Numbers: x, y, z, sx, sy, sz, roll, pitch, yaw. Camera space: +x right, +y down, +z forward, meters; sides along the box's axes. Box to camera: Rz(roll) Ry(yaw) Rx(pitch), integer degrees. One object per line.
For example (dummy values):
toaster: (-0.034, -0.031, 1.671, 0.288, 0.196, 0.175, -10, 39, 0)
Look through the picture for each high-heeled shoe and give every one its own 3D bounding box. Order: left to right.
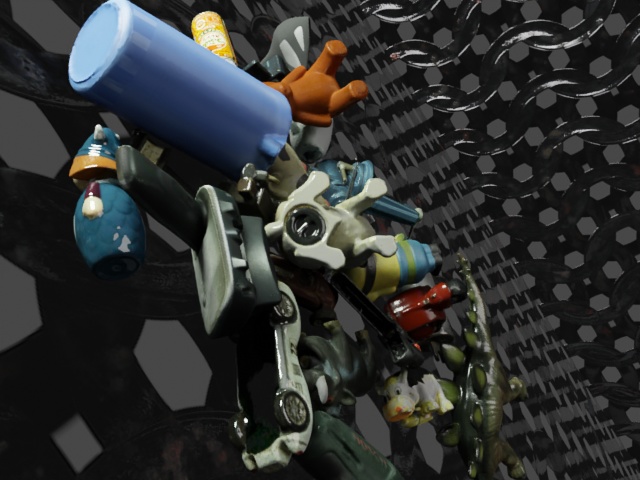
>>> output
high-heeled shoe: (-0.013, -0.305, 1.050, 0.248, 0.145, 0.086, 46, 28, -25)

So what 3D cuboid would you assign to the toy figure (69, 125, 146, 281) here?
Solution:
toy figure: (-0.195, -0.039, 0.487, 0.058, 0.064, 0.154, -8, 58, -24)

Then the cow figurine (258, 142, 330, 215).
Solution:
cow figurine: (-0.071, -0.113, 0.782, 0.127, 0.085, 0.195, 46, 13, -50)

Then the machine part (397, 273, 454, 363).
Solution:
machine part: (0.200, 0.127, 1.053, 0.079, 0.079, 0.243, 33, 34, -46)

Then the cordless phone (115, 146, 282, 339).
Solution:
cordless phone: (-0.119, 0.001, 0.502, 0.184, 0.089, 0.147, 49, 20, -57)

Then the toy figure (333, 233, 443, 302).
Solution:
toy figure: (0.108, 0.039, 0.867, 0.082, 0.180, 0.089, -114, -164, -52)

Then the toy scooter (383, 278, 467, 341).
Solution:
toy scooter: (0.155, 0.126, 0.898, 0.135, 0.183, 0.075, -17, 66, -21)

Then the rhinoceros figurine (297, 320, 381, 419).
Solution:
rhinoceros figurine: (0.008, 0.160, 0.652, 0.190, 0.073, 0.112, 19, 57, -59)

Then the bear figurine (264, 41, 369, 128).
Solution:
bear figurine: (-0.039, -0.245, 0.893, 0.196, 0.132, 0.120, -19, 80, -41)

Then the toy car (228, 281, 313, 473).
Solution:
toy car: (-0.052, 0.131, 0.549, 0.056, 0.073, 0.202, 36, 33, -42)

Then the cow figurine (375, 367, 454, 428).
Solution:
cow figurine: (0.136, 0.228, 0.817, 0.167, 0.068, 0.098, 28, 33, -56)

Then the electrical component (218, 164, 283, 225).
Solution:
electrical component: (-0.082, -0.051, 0.666, 0.102, 0.078, 0.045, 56, 48, -58)

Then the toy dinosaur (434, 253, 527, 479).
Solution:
toy dinosaur: (0.285, 0.263, 0.956, 0.198, 0.105, 0.471, 27, 56, -45)

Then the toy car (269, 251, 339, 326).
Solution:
toy car: (-0.041, 0.049, 0.700, 0.202, 0.053, 0.089, 34, 37, -47)

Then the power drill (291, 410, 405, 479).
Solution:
power drill: (0.046, 0.300, 0.543, 0.232, 0.086, 0.207, 51, 29, -15)

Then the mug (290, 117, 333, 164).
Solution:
mug: (-0.023, -0.202, 0.994, 0.109, 0.081, 0.107, 42, 37, -41)

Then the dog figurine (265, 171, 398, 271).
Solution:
dog figurine: (0.001, 0.001, 0.717, 0.172, 0.190, 0.121, 6, 73, -12)

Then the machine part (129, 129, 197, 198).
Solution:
machine part: (-0.163, -0.061, 0.605, 0.138, 0.039, 0.084, 43, 20, -30)

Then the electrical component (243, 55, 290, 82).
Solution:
electrical component: (-0.093, -0.289, 0.966, 0.119, 0.075, 0.048, 28, 39, -46)

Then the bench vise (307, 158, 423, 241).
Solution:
bench vise: (0.078, -0.070, 0.929, 0.240, 0.128, 0.224, 19, 11, -15)
